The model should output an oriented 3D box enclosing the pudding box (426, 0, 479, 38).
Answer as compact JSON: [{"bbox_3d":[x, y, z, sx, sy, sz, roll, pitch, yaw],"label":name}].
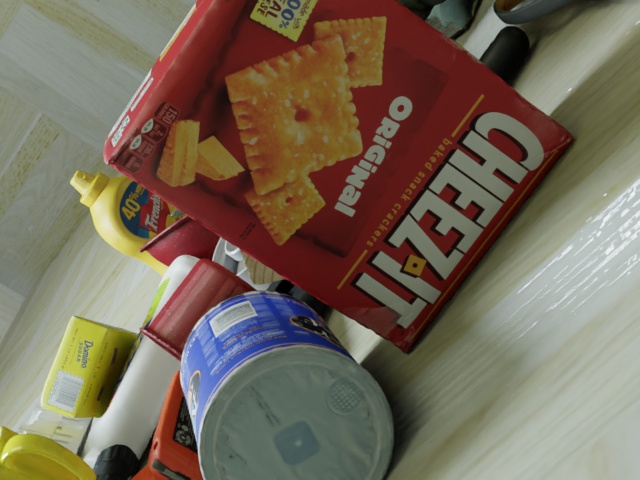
[{"bbox_3d":[0.104,-0.210,0.972,0.114,0.039,0.090,-35,27,60],"label":"pudding box"}]

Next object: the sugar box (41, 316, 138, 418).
[{"bbox_3d":[-0.221,0.134,1.094,0.176,0.048,0.093,44,-115,-76],"label":"sugar box"}]

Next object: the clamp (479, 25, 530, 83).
[{"bbox_3d":[0.064,-0.045,0.755,0.165,0.036,0.209,-35,22,55],"label":"clamp"}]

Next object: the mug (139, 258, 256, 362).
[{"bbox_3d":[-0.086,0.070,0.888,0.081,0.093,0.117,-54,20,-11],"label":"mug"}]

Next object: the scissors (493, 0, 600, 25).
[{"bbox_3d":[0.186,-0.176,0.686,0.096,0.016,0.202,-49,22,-15],"label":"scissors"}]

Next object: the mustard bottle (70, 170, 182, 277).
[{"bbox_3d":[-0.197,-0.019,1.212,0.058,0.191,0.096,-42,20,43],"label":"mustard bottle"}]

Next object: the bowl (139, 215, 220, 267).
[{"bbox_3d":[-0.109,-0.012,1.123,0.162,0.055,0.162,-34,3,2],"label":"bowl"}]

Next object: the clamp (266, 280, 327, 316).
[{"bbox_3d":[-0.034,0.068,0.808,0.120,0.039,0.171,-29,21,29],"label":"clamp"}]

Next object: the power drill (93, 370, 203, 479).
[{"bbox_3d":[-0.144,0.194,0.868,0.188,0.057,0.184,-52,19,26],"label":"power drill"}]

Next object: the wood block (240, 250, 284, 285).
[{"bbox_3d":[-0.017,-0.058,0.861,0.090,0.091,0.206,-14,25,9],"label":"wood block"}]

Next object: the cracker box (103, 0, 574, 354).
[{"bbox_3d":[0.010,-0.059,0.610,0.164,0.213,0.072,-53,17,11],"label":"cracker box"}]

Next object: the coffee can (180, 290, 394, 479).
[{"bbox_3d":[-0.025,0.093,0.614,0.103,0.102,0.140,-56,15,1],"label":"coffee can"}]

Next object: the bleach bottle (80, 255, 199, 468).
[{"bbox_3d":[-0.169,0.142,1.038,0.250,0.068,0.103,-66,11,-26],"label":"bleach bottle"}]
